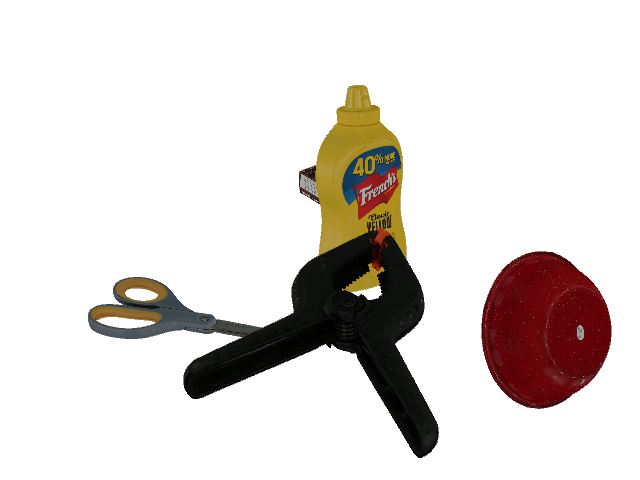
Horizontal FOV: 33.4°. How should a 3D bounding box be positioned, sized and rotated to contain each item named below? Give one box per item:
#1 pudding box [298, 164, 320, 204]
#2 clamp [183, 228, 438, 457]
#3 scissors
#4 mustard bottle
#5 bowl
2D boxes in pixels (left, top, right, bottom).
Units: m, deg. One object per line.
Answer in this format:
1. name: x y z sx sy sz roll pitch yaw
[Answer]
1. pudding box: 0.039 -0.082 1.502 0.113 0.039 0.090 -25 39 -33
2. clamp: 0.026 0.061 0.728 0.165 0.036 0.209 18 37 17
3. scissors: -0.117 0.067 1.015 0.201 0.016 0.096 1 33 -6
4. mustard bottle: 0.039 -0.052 1.021 0.096 0.192 0.058 -18 23 -38
5. bowl: 0.240 0.091 1.072 0.161 0.162 0.055 0 -1 -32
